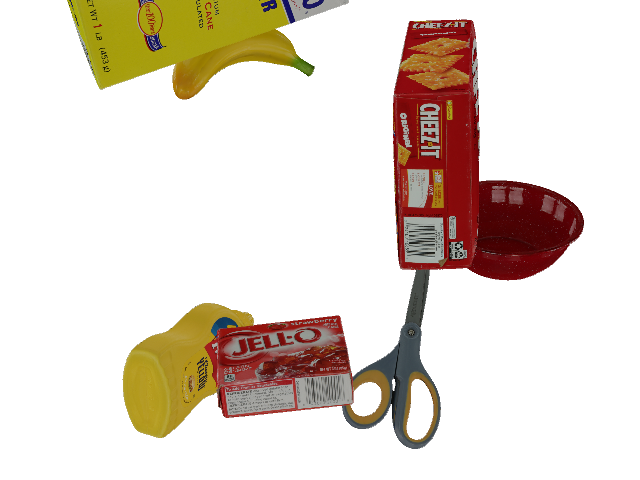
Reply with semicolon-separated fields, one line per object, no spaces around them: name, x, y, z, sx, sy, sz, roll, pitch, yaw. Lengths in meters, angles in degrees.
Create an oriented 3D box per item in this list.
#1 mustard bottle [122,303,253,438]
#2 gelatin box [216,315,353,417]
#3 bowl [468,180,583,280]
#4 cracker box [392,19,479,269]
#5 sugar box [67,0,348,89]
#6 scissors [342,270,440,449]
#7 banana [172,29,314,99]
mustard bottle;-0.124;0.118;1.097;0.058;0.096;0.191;10;23;25
gelatin box;-0.026;0.084;0.723;0.089;0.030;0.073;-6;26;-2
bowl;0.195;-0.005;1.135;0.162;0.055;0.162;-1;31;0
cracker box;0.110;-0.094;0.973;0.072;0.164;0.213;0;27;9
sugar box;-0.068;-0.165;0.660;0.176;0.048;0.093;-20;-34;-12
scissors;0.064;0.094;0.975;0.096;0.202;0.016;-2;-30;-3
banana;-0.084;-0.180;1.039;0.070;0.037;0.197;43;38;21
